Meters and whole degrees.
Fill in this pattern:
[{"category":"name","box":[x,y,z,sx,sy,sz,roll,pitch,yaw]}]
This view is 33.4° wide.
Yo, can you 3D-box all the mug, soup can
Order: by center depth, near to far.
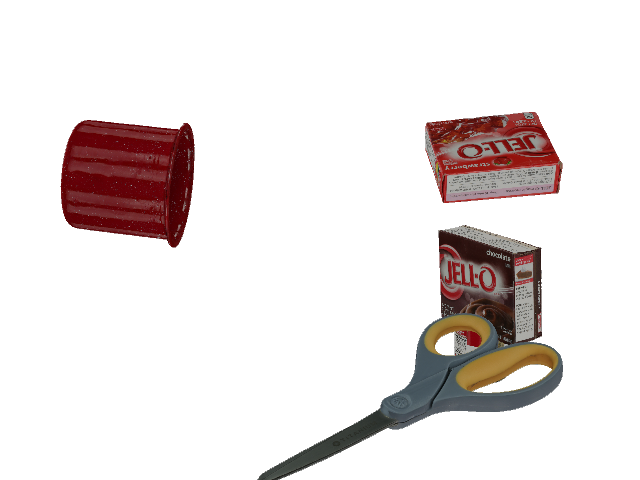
[{"category":"mug","box":[-0.142,-0.047,0.805,0.081,0.093,0.117,7,10,3]},{"category":"soup can","box":[0.202,0.119,1.333,0.068,0.102,0.068,-1,18,0]}]

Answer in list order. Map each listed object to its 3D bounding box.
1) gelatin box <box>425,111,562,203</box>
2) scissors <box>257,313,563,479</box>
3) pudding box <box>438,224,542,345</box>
[{"category":"gelatin box","box":[0.128,-0.063,0.797,0.089,0.030,0.073,-6,38,-2]},{"category":"scissors","box":[0.044,0.086,0.623,0.201,0.016,0.096,-12,31,-17]},{"category":"pudding box","box":[0.158,0.040,1.000,0.039,0.090,0.114,-14,18,-31]}]
